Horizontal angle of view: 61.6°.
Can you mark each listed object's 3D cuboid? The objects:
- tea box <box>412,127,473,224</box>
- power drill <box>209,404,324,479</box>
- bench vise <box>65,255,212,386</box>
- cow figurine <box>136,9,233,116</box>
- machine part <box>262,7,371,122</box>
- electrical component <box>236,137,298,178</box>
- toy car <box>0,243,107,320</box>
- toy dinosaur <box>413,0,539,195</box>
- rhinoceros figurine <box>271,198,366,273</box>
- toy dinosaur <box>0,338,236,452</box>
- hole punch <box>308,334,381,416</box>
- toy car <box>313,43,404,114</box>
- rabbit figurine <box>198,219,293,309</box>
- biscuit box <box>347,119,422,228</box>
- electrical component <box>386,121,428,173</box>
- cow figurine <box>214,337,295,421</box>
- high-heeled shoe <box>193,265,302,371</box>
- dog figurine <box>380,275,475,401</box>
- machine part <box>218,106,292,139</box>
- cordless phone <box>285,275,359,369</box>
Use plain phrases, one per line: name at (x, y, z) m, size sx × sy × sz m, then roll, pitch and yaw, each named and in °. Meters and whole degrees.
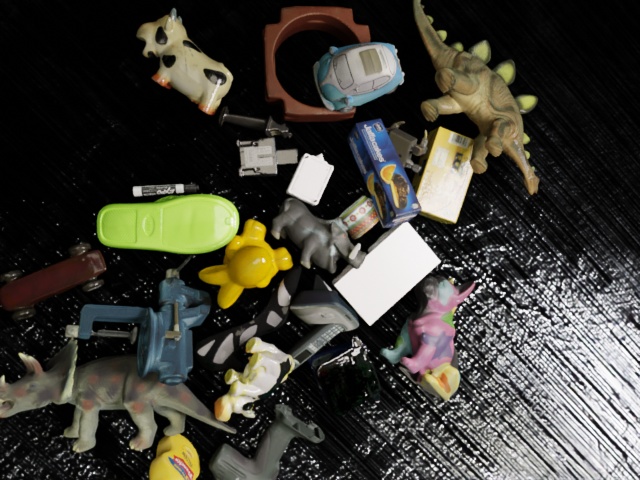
tea box at (0.243, -0.126, 1.067) m, size 0.098 × 0.068 × 0.169 m, roll 21°, pitch 90°, yaw -6°
power drill at (-0.081, 0.439, 1.045) m, size 0.232 × 0.086 × 0.207 m, roll 37°, pitch 95°, yaw -4°
bench vise at (-0.314, 0.142, 0.946) m, size 0.240 × 0.129 × 0.223 m, roll 7°, pitch 68°, yaw -26°
cow figurine at (-0.251, -0.332, 0.992) m, size 0.195 × 0.085 × 0.127 m, roll 34°, pitch 94°, yaw -4°
machine part at (-0.007, -0.329, 1.021) m, size 0.201 × 0.087 × 0.200 m, roll -3°, pitch 92°, yaw -9°
electrical component at (-0.101, -0.157, 1.034) m, size 0.119 × 0.048 × 0.074 m, roll -1°, pitch 92°, yaw -6°
toy car at (-0.490, 0.075, 0.989) m, size 0.202 × 0.053 × 0.089 m, roll -23°, pitch 84°, yaw -2°
toy dinosaur at (0.287, -0.290, 1.026) m, size 0.198 × 0.105 × 0.471 m, roll -32°, pitch 86°, yaw -33°
rhinoceros figurine at (-0.002, -0.003, 1.017) m, size 0.190 × 0.073 × 0.112 m, roll 37°, pitch 94°, yaw 9°
toy dinosaur at (-0.360, 0.274, 0.986) m, size 0.405 × 0.131 × 0.192 m, roll 0°, pitch 92°, yaw -13°
hole punch at (0.045, 0.264, 1.050) m, size 0.116 × 0.092 × 0.142 m, roll -22°, pitch 93°, yaw -17°
toy car at (0.074, -0.293, 0.939) m, size 0.162 × 0.103 × 0.109 m, roll -16°, pitch 95°, yaw -5°
rabbit figurine at (-0.137, 0.042, 0.973) m, size 0.162 × 0.173 × 0.121 m, roll -33°, pitch 99°, yaw -9°
biscuit box at (0.119, -0.128, 1.021) m, size 0.063 × 0.059 × 0.202 m, roll -16°, pitch 74°, yaw -23°
electrical component at (0.165, -0.186, 1.052) m, size 0.102 × 0.045 × 0.078 m, roll 29°, pitch 131°, yaw 28°
cow figurine at (-0.122, 0.266, 0.987) m, size 0.098 × 0.068 × 0.167 m, roll 26°, pitch 106°, yaw -30°
high-heeled shoe at (-0.139, 0.141, 1.026) m, size 0.145 × 0.086 × 0.248 m, roll 24°, pitch 86°, yaw 1°
dog figurine at (0.237, 0.178, 1.057) m, size 0.191 × 0.108 × 0.219 m, roll 40°, pitch 79°, yaw -16°
machine part at (-0.123, -0.220, 1.016) m, size 0.139 × 0.084 × 0.039 m, roll 14°, pitch 98°, yaw 3°
cordless phone at (-0.026, 0.169, 1.009) m, size 0.184 × 0.146 × 0.089 m, roll -43°, pitch 55°, yaw -1°
